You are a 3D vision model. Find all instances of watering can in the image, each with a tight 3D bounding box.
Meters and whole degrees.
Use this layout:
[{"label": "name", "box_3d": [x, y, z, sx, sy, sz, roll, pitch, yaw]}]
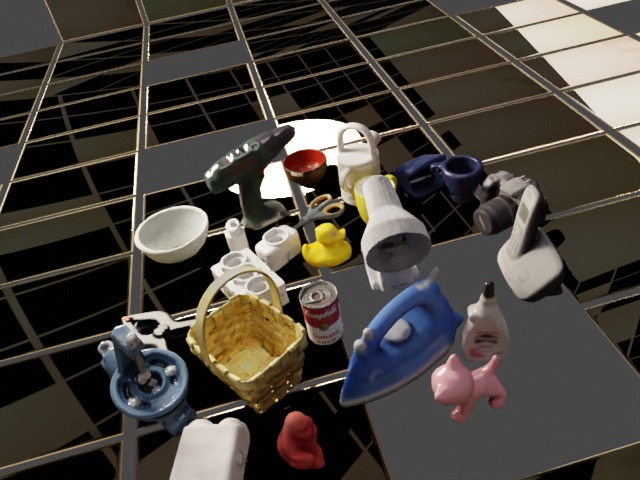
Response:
[{"label": "watering can", "box_3d": [0.090, -0.189, 1.328, 0.100, 0.194, 0.173, -2, 40, 11]}]

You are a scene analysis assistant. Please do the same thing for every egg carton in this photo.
[{"label": "egg carton", "box_3d": [-0.162, 0.336, 0.847, 0.107, 0.069, 0.150, -5, 39, 7]}]

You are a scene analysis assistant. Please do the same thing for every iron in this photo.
[{"label": "iron", "box_3d": [0.121, 0.155, 0.945, 0.259, 0.142, 0.118, -35, 45, -27]}]

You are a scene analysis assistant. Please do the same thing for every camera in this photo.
[{"label": "camera", "box_3d": [0.381, -0.078, 1.203, 0.137, 0.101, 0.142, -26, 41, -18]}]

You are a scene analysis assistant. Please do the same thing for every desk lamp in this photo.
[{"label": "desk lamp", "box_3d": [0.128, -0.001, 1.075, 0.118, 0.214, 0.203, -12, 39, -2]}]

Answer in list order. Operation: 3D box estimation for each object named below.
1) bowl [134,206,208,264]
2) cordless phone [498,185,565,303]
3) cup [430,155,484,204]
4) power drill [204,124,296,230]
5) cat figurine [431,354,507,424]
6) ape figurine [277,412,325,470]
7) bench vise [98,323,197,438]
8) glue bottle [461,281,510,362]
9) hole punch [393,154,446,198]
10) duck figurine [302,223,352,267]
[{"label": "bowl", "box_3d": [-0.323, 0.000, 1.287, 0.167, 0.075, 0.167, -6, 39, 5]}, {"label": "cordless phone", "box_3d": [0.385, 0.006, 1.032, 0.094, 0.185, 0.147, -12, 39, -1]}, {"label": "cup", "box_3d": [0.306, -0.132, 1.289, 0.117, 0.095, 0.092, 8, 43, 22]}, {"label": "power drill", "box_3d": [-0.141, -0.137, 1.305, 0.230, 0.209, 0.075, -27, 42, -19]}, {"label": "cat figurine", "box_3d": [0.220, 0.215, 0.869, 0.128, 0.118, 0.067, -21, 40, -12]}, {"label": "ape figurine", "box_3d": [-0.030, 0.292, 0.852, 0.076, 0.092, 0.078, 7, 42, 20]}, {"label": "bench vise", "box_3d": [-0.306, 0.209, 0.914, 0.206, 0.220, 0.122, 9, 43, 22]}, {"label": "glue bottle", "box_3d": [0.266, 0.130, 0.918, 0.078, 0.173, 0.037, -4, 40, 9]}, {"label": "hole punch", "box_3d": [0.232, -0.165, 1.349, 0.109, 0.091, 0.100, -26, 41, -18]}, {"label": "duck figurine", "box_3d": [0.011, 0.004, 1.197, 0.104, 0.086, 0.077, -9, 39, 2]}]
